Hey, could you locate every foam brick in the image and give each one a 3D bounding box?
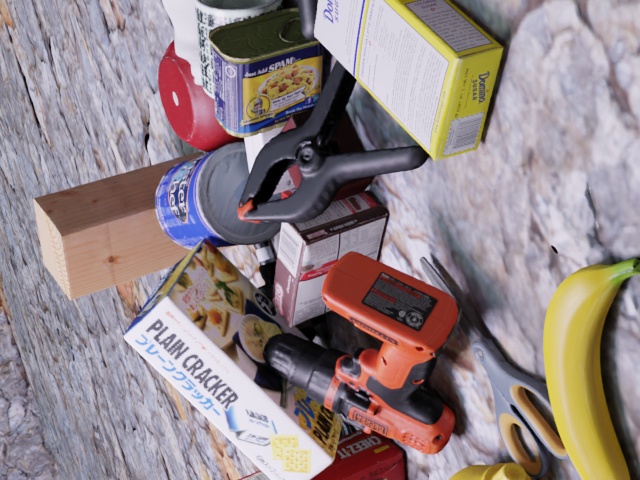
[{"bbox_3d":[0.003,-0.072,0.940,0.078,0.052,0.051,65,154,10],"label":"foam brick"}]

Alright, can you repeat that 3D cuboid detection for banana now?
[{"bbox_3d":[0.182,0.095,0.721,0.070,0.037,0.198,32,134,54],"label":"banana"}]

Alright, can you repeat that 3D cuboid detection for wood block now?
[{"bbox_3d":[-0.206,-0.019,1.212,0.090,0.205,0.091,42,142,45],"label":"wood block"}]

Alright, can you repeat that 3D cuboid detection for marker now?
[{"bbox_3d":[-0.052,0.039,1.164,0.020,0.020,0.121,-19,91,64],"label":"marker"}]

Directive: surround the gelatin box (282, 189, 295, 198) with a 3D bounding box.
[{"bbox_3d":[-0.007,0.001,1.029,0.073,0.030,0.089,36,135,58],"label":"gelatin box"}]

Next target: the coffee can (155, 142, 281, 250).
[{"bbox_3d":[-0.102,-0.042,1.110,0.141,0.102,0.103,-6,102,64],"label":"coffee can"}]

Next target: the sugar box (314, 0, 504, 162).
[{"bbox_3d":[0.060,-0.147,0.789,0.176,0.048,0.093,55,150,37],"label":"sugar box"}]

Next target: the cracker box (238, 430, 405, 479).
[{"bbox_3d":[0.009,0.314,1.066,0.072,0.164,0.214,33,135,55],"label":"cracker box"}]

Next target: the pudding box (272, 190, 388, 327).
[{"bbox_3d":[0.008,0.018,0.951,0.039,0.089,0.114,51,148,33],"label":"pudding box"}]

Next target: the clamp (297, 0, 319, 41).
[{"bbox_3d":[-0.027,-0.290,0.870,0.165,0.036,0.210,50,145,44],"label":"clamp"}]

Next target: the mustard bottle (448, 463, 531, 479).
[{"bbox_3d":[0.137,0.237,0.868,0.096,0.058,0.192,45,148,29],"label":"mustard bottle"}]

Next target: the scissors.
[{"bbox_3d":[0.133,0.107,0.849,0.202,0.016,0.096,48,146,39],"label":"scissors"}]

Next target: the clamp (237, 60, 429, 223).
[{"bbox_3d":[-0.002,-0.078,0.877,0.172,0.039,0.120,-28,64,20],"label":"clamp"}]

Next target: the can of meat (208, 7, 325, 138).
[{"bbox_3d":[-0.044,-0.145,0.930,0.057,0.102,0.084,49,150,40],"label":"can of meat"}]

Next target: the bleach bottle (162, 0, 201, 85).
[{"bbox_3d":[-0.119,-0.262,0.998,0.068,0.102,0.251,14,125,23],"label":"bleach bottle"}]

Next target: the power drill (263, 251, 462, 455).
[{"bbox_3d":[0.036,0.091,0.890,0.184,0.057,0.188,24,147,14],"label":"power drill"}]

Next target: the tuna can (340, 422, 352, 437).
[{"bbox_3d":[-0.007,0.216,1.120,0.086,0.086,0.034,40,139,47],"label":"tuna can"}]

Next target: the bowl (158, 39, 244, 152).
[{"bbox_3d":[-0.130,-0.157,1.143,0.162,0.055,0.162,43,143,45],"label":"bowl"}]
